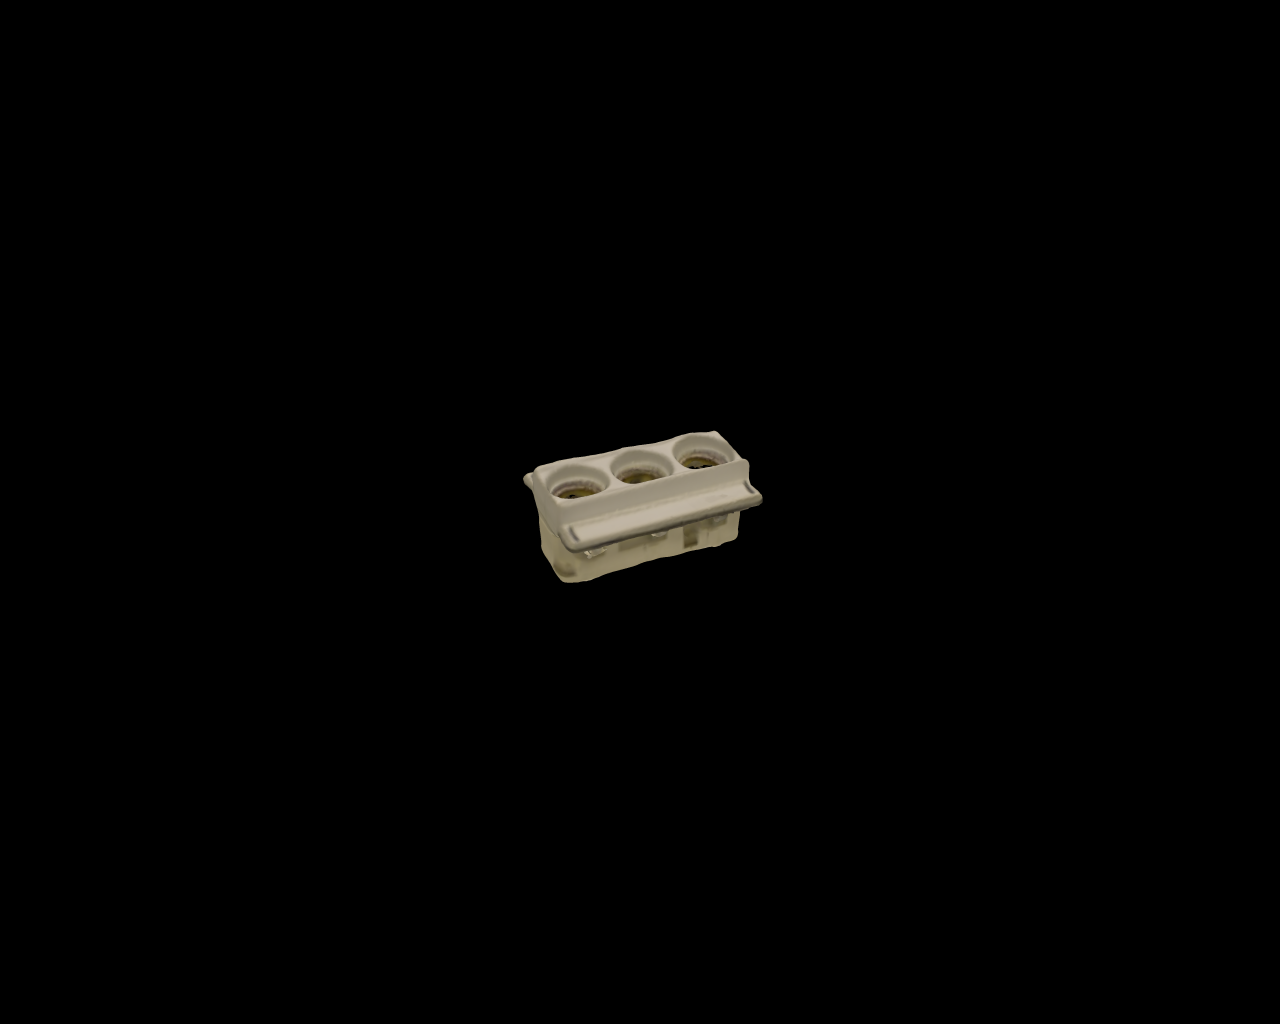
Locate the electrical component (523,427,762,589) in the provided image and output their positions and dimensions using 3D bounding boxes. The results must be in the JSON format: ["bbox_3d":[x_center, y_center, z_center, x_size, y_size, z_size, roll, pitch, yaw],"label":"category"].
[{"bbox_3d":[0.001,-0.003,0.650,0.121,0.063,0.079,-14,36,-20],"label":"electrical component"}]
